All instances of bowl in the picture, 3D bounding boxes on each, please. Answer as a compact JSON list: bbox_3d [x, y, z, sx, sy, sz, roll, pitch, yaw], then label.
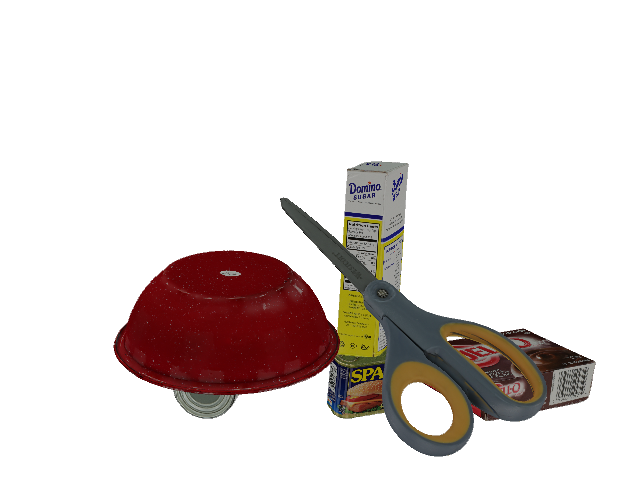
[{"bbox_3d":[-0.065,0.048,0.756,0.162,0.055,0.162,1,20,-1],"label":"bowl"}]

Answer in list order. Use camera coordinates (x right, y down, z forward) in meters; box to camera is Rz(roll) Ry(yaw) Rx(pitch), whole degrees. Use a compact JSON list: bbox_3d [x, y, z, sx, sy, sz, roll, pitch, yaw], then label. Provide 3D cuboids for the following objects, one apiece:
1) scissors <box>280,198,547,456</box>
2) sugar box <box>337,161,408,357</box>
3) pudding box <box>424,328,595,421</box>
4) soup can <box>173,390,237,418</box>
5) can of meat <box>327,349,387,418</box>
[{"bbox_3d":[0.029,0.048,0.596,0.202,0.016,0.096,31,53,22],"label":"scissors"},{"bbox_3d":[0.049,0.015,1.015,0.048,0.176,0.093,4,9,16],"label":"sugar box"},{"bbox_3d":[0.151,0.107,0.872,0.113,0.039,0.090,-3,16,-30],"label":"pudding box"},{"bbox_3d":[-0.112,0.140,1.139,0.068,0.068,0.102,0,16,9],"label":"soup can"},{"bbox_3d":[0.060,0.181,1.400,0.102,0.084,0.057,-5,25,-22],"label":"can of meat"}]
